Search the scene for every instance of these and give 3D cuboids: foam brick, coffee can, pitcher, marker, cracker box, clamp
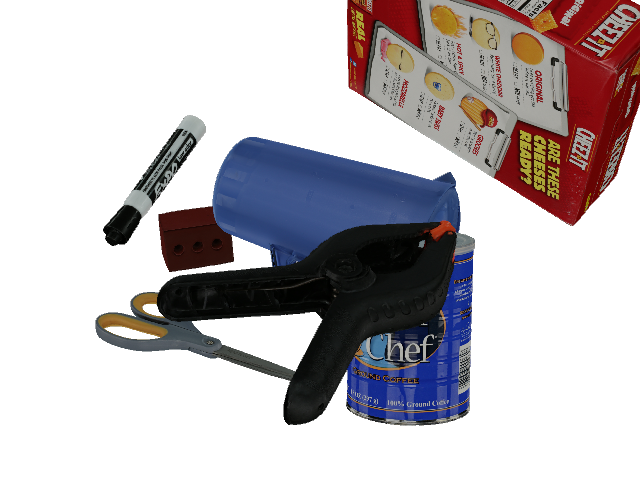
[{"bbox_3d":[-0.143,-0.003,1.223,0.078,0.053,0.051,-10,28,-10],"label":"foam brick"},{"bbox_3d":[0.072,0.067,0.866,0.103,0.140,0.103,0,9,0],"label":"coffee can"},{"bbox_3d":[0.010,-0.017,1.096,0.243,0.145,0.149,18,25,21],"label":"pitcher"},{"bbox_3d":[-0.117,-0.043,0.757,0.020,0.121,0.020,20,-35,14],"label":"marker"},{"bbox_3d":[0.119,-0.130,0.752,0.214,0.072,0.164,34,-26,23],"label":"cracker box"},{"bbox_3d":[0.014,0.035,0.559,0.171,0.039,0.120,-19,45,-25],"label":"clamp"}]

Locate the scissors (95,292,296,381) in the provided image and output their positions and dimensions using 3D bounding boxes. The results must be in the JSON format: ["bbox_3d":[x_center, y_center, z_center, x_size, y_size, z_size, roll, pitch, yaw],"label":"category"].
[{"bbox_3d":[-0.104,0.086,0.980,0.202,0.016,0.096,9,29,4],"label":"scissors"}]
